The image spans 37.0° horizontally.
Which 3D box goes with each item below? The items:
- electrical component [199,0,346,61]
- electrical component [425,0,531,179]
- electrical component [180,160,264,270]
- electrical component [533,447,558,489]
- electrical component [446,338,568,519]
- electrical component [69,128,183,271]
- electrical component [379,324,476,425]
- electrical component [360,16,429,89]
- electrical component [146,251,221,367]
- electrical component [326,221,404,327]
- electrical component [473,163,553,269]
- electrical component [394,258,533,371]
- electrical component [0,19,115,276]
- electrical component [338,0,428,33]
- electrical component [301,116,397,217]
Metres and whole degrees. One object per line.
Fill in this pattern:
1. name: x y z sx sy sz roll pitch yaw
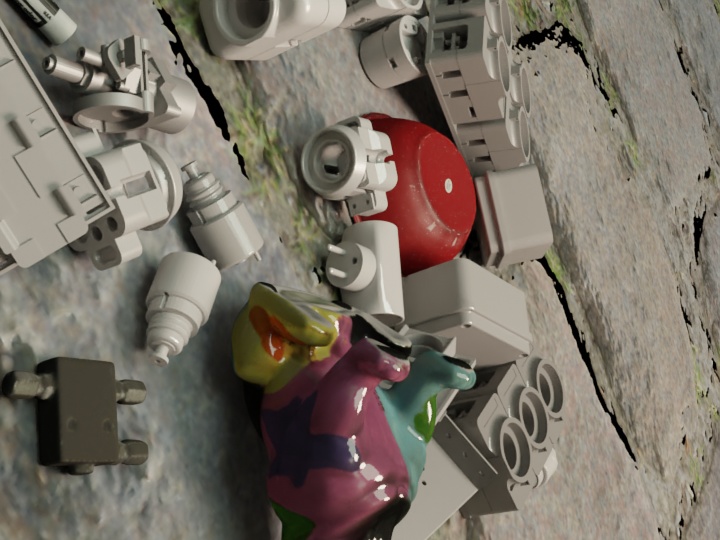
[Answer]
1. electrical component: -0.067 -0.190 0.780 0.059 0.095 0.053 -15 89 -56
2. electrical component: 0.118 -0.177 1.022 0.186 0.060 0.105 59 32 -53
3. electrical component: -0.096 -0.036 0.720 0.078 0.040 0.040 63 35 -15
4. electrical component: 0.159 0.186 0.994 0.061 0.035 0.035 -37 107 -52
5. electrical component: 0.127 0.135 0.946 0.150 0.062 0.089 -44 113 -53
6. electrical component: -0.144 -0.046 0.641 0.057 0.058 0.078 -30 101 -53
7. electrical component: 0.029 0.101 0.813 0.121 0.079 0.063 -46 143 -53
8. electrical component: 0.033 -0.194 0.969 0.055 0.047 0.055 28 54 -47
9. electrical component: -0.114 0.025 0.668 0.040 0.040 0.078 45 43 -35
10. electrical component: 0.000 0.000 0.840 0.079 0.043 0.077 20 60 -49
11. electrical component: 0.139 -0.048 1.008 0.113 0.057 0.078 66 12 -81
12. electrical component: 0.088 0.042 0.918 0.113 0.078 0.057 27 52 -47
13. electrical component: -0.192 -0.063 0.561 0.079 0.063 0.121 -33 107 -13
14. electrical component: 0.018 -0.248 0.964 0.089 0.056 0.050 -10 84 -56
15. electrical component: -0.010 -0.083 0.850 0.057 0.058 0.078 2 75 -58
